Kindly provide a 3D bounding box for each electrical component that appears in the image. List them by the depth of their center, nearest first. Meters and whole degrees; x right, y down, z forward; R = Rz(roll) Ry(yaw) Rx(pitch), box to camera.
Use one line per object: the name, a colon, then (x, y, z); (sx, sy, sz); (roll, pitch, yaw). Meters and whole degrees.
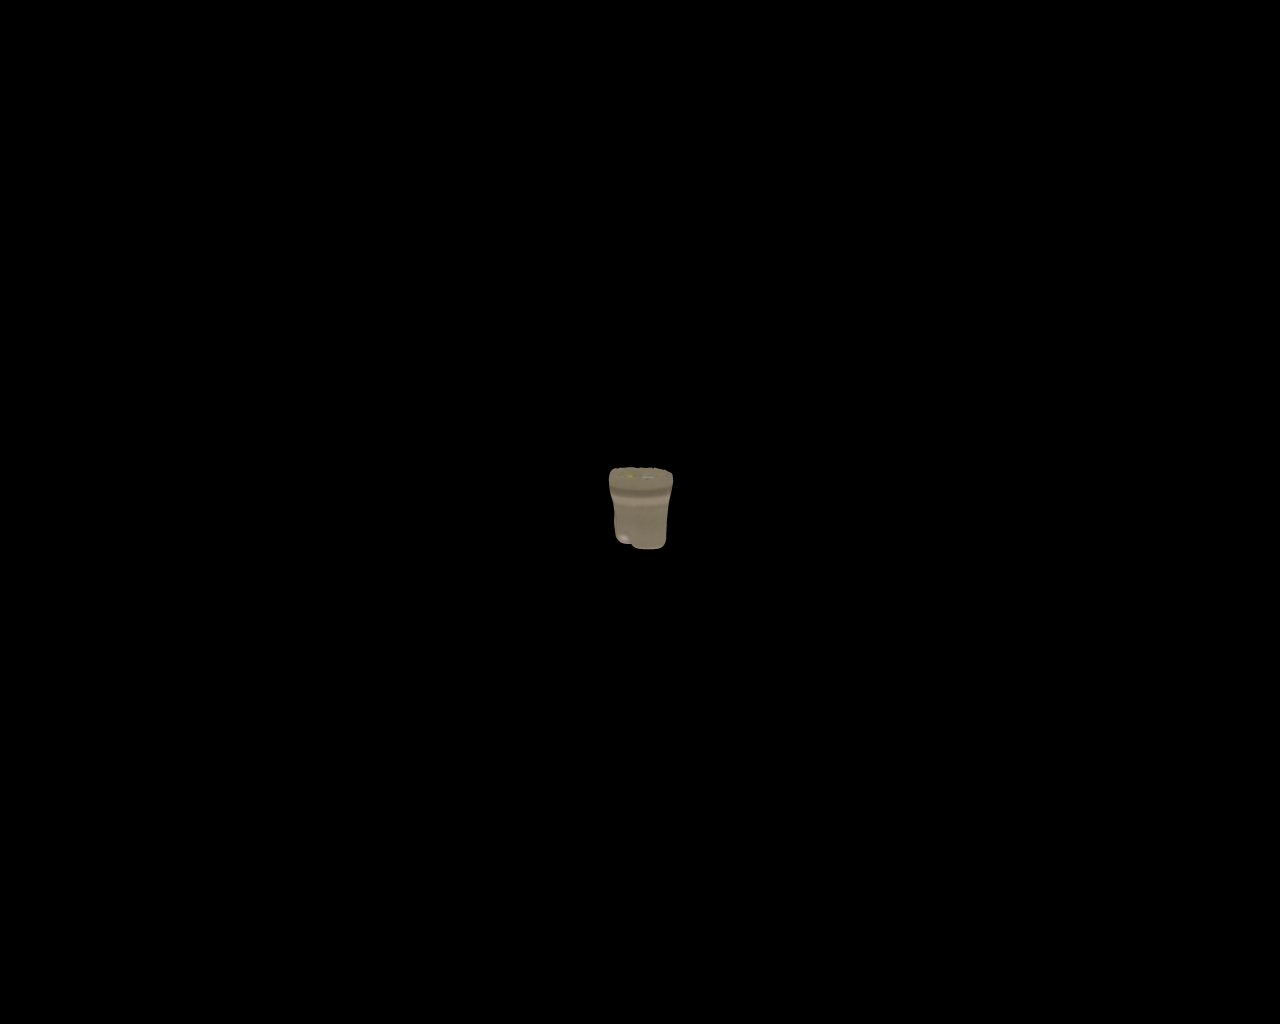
electrical component: (0.001, -0.003, 0.650); (0.040, 0.046, 0.040); (0, 12, 0)
